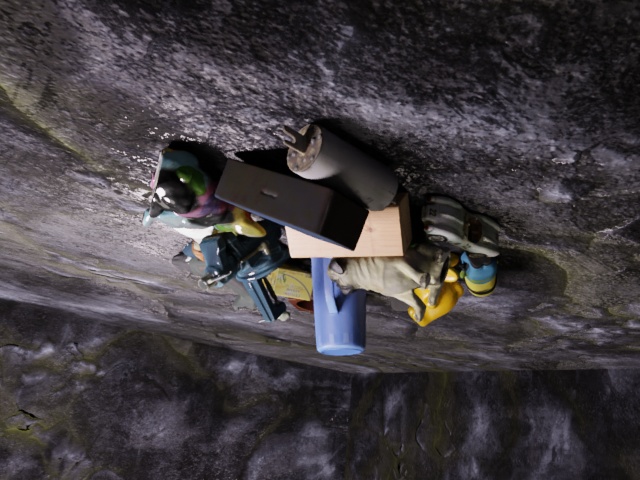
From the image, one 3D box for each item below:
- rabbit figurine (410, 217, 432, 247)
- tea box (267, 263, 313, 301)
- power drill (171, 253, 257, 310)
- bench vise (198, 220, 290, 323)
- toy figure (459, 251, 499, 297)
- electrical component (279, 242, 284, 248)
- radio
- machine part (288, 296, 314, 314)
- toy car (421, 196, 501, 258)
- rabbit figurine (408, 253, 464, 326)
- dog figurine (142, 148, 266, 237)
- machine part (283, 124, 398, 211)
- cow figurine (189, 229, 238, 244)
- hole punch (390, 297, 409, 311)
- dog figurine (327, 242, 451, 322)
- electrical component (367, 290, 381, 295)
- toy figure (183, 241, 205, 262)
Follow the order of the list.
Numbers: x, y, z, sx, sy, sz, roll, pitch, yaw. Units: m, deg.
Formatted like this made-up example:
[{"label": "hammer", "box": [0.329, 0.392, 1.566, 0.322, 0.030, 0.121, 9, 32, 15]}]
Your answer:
[{"label": "rabbit figurine", "box": [0.144, 0.014, 1.056, 0.159, 0.121, 0.170, 17, 144, -8]}, {"label": "tea box", "box": [-0.082, 0.098, 1.343, 0.098, 0.068, 0.170, 12, -178, -14]}, {"label": "power drill", "box": [-0.254, 0.096, 1.407, 0.232, 0.086, 0.207, -8, 131, 39]}, {"label": "bench vise", "box": [-0.134, 0.077, 1.089, 0.129, 0.224, 0.240, -13, 112, 33]}, {"label": "toy figure", "box": [0.349, 0.067, 1.178, 0.082, 0.089, 0.180, 8, 164, 18]}, {"label": "electrical component", "box": [-0.120, 0.025, 1.265, 0.078, 0.045, 0.102, -4, 159, 22]}, {"label": "radio", "box": [-0.044, -0.056, 0.850, 0.230, 0.073, 0.131, 22, 180, 36]}, {"label": "machine part", "box": [0.022, 0.150, 1.515, 0.201, 0.087, 0.201, 1, 158, 13]}, {"label": "toy car", "box": [0.259, -0.021, 0.980, 0.201, 0.073, 0.056, 20, 160, -35]}, {"label": "rabbit figurine", "box": [0.242, 0.091, 1.223, 0.162, 0.122, 0.173, -28, 114, 31]}, {"label": "dog figurine", "box": [-0.185, -0.070, 0.937, 0.219, 0.108, 0.191, 10, 158, -24]}, {"label": "machine part", "box": [0.037, -0.104, 0.805, 0.243, 0.079, 0.079, 24, 154, -39]}, {"label": "cow figurine", "box": [-0.231, -0.006, 1.177, 0.098, 0.068, 0.167, 4, 158, 21]}, {"label": "hole punch", "box": [0.234, 0.112, 1.374, 0.142, 0.092, 0.115, 1, 131, 20]}, {"label": "dog figurine", "box": [0.128, 0.045, 0.984, 0.191, 0.121, 0.172, 20, -153, 27]}, {"label": "electrical component", "box": [0.120, 0.107, 1.313, 0.075, 0.047, 0.119, 13, 172, -24]}, {"label": "toy figure", "box": [-0.253, 0.023, 1.275, 0.155, 0.057, 0.064, 6, -155, 7]}]
